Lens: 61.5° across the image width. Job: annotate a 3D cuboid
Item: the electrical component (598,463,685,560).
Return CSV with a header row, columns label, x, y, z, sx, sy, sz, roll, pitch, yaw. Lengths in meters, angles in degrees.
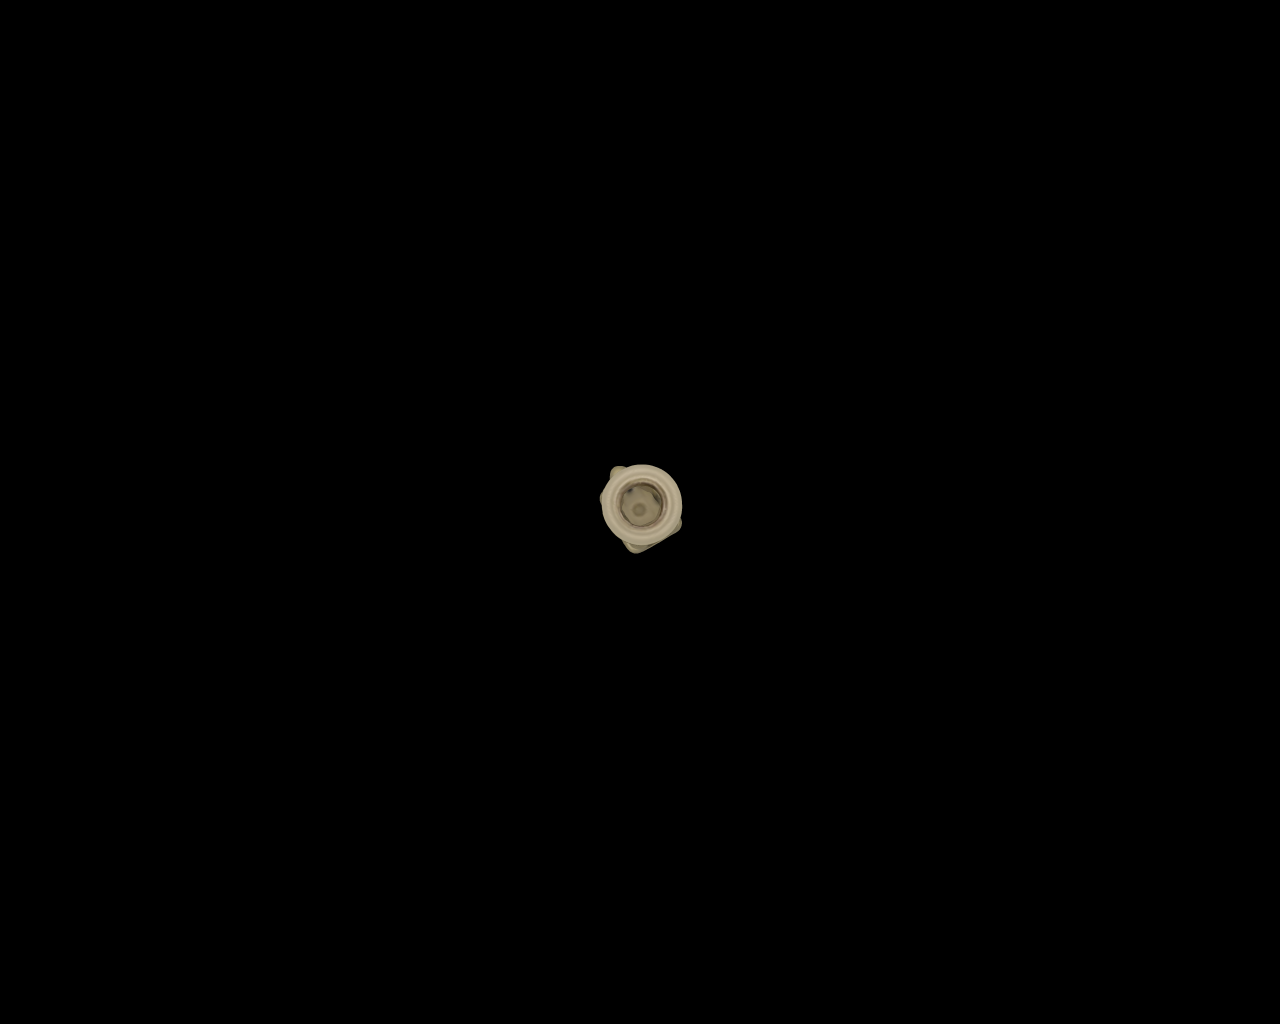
label,x,y,z,sx,sy,sz,roll,pitch,yaw
electrical component,0.001,-0.003,0.650,0.048,0.066,0.055,-32,-4,-2
